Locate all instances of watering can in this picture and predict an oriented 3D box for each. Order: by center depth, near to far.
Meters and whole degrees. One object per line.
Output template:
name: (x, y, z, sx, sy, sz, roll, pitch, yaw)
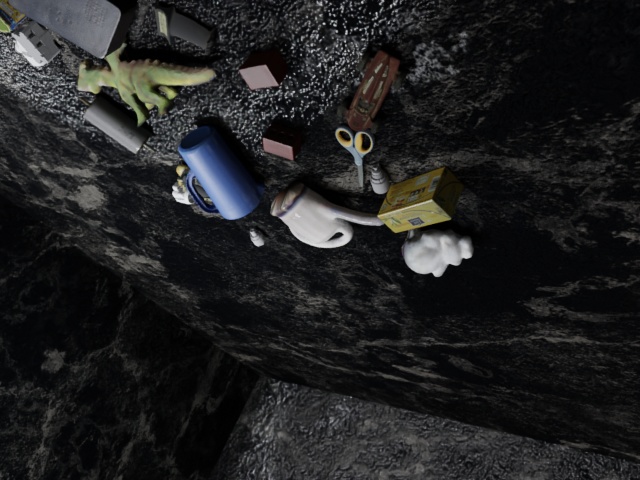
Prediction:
watering can: (0.004, -0.067, 1.327, 0.222, 0.106, 0.344, 37, 152, -18)

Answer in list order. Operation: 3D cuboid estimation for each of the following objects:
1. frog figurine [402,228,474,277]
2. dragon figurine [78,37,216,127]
frog figurine: (0.283, 0.031, 1.235, 0.160, 0.124, 0.134, 20, 135, 39)
dragon figurine: (-0.420, -0.397, 1.156, 0.407, 0.125, 0.239, -13, 124, 40)
